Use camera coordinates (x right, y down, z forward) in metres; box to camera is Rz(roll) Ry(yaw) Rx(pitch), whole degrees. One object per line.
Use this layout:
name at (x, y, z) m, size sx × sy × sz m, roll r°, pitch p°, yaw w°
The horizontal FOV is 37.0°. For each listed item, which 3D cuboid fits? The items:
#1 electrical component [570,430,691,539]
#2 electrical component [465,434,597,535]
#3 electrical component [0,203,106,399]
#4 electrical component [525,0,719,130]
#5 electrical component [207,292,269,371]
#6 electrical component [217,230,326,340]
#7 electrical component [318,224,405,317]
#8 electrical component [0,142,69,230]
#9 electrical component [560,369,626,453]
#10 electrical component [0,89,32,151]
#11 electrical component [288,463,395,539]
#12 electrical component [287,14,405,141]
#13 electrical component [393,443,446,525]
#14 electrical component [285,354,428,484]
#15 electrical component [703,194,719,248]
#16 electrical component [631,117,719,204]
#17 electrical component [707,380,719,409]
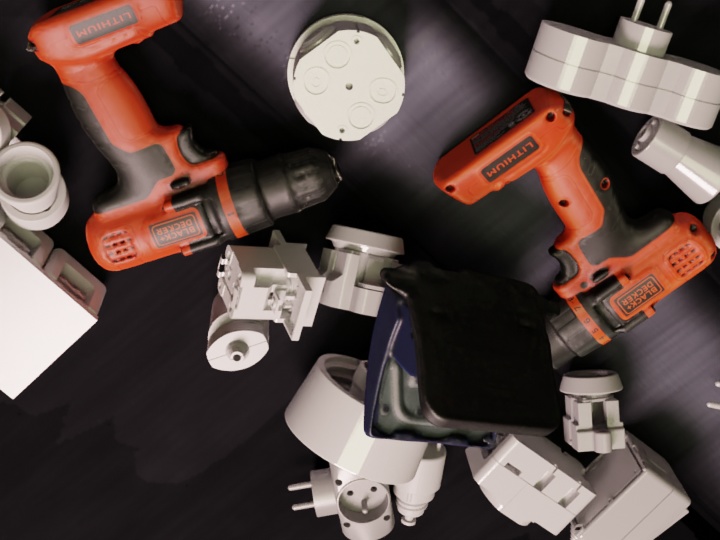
electrical component at (0.210, 0.190, 0.868) m, size 0.061 × 0.061 × 0.096 m, roll 36°, pitch 105°, yaw -17°
electrical component at (0.133, 0.164, 0.857) m, size 0.089 × 0.050 × 0.055 m, roll 36°, pitch 105°, yaw -17°
electrical component at (-0.266, 0.002, 0.755) m, size 0.089 × 0.061 × 0.150 m, roll -41°, pitch 109°, yaw 12°
electrical component at (0.188, -0.149, 0.731) m, size 0.138 × 0.052 × 0.073 m, roll 13°, pitch 111°, yaw -9°
electrical component at (-0.087, 0.045, 0.775) m, size 0.043 × 0.081 × 0.043 m, roll -2°, pitch 112°, yaw -4°
electrical component at (-0.065, 0.009, 0.757) m, size 0.064 × 0.081 × 0.042 m, roll 2°, pitch 121°, yaw -25°
electrical component at (0.000, 0.000, 0.770) m, size 0.058 × 0.078 × 0.057 m, roll 11°, pitch 91°, yaw -24°
electrical component at (-0.220, -0.055, 0.719) m, size 0.045 × 0.055 × 0.045 m, roll 2°, pitch 72°, yaw -7°
electrical component at (0.180, 0.107, 0.834) m, size 0.048 × 0.066 × 0.055 m, roll -4°, pitch 93°, yaw -3°
electrical component at (-0.254, -0.098, 0.718) m, size 0.048 × 0.055 × 0.066 m, roll -42°, pitch 109°, yaw 13°
electrical component at (-0.017, 0.174, 0.853) m, size 0.079 × 0.044 × 0.077 m, roll -10°, pitch 113°, yaw 0°
electrical component at (-0.009, -0.129, 0.726) m, size 0.080 × 0.051 × 0.080 m, roll -1°, pitch 112°, yaw -4°
electrical component at (0.044, 0.168, 0.857) m, size 0.040 × 0.040 × 0.078 m, roll 6°, pitch 112°, yaw -7°
electrical component at (0.006, 0.102, 0.794) m, size 0.108 × 0.108 × 0.060 m, roll 23°, pitch 103°, yaw -13°
electrical component at (0.280, -0.030, 0.786) m, size 0.045 × 0.055 × 0.045 m, roll -2°, pitch 112°, yaw -4°
electrical component at (0.228, -0.082, 0.769) m, size 0.065 × 0.044 × 0.044 m, roll 30°, pitch 107°, yaw -10°
electrical component at (0.312, 0.104, 0.848) m, size 0.077 × 0.047 × 0.065 m, roll 12°, pitch 111°, yaw -9°
